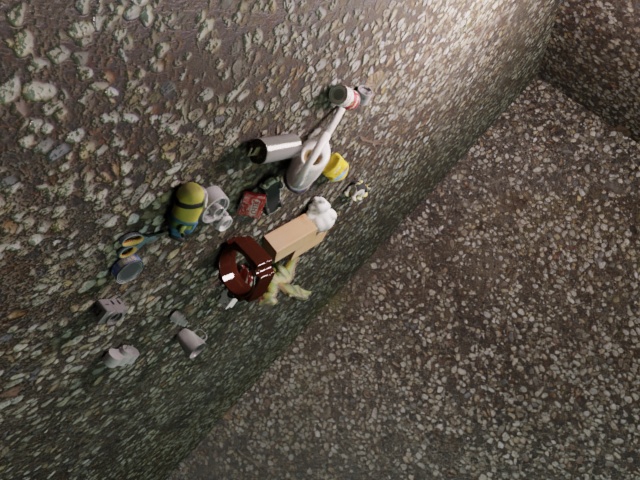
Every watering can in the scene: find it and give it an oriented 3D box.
[{"bbox_3d":[-0.017,-0.285,1.696,0.220,0.104,0.355,-47,-168,54],"label":"watering can"}]

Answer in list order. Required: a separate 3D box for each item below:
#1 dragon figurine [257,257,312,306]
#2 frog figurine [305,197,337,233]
[{"bbox_3d":[-0.143,0.188,2.258,0.414,0.245,0.120,-22,145,-49],"label":"dragon figurine"},{"bbox_3d":[0.007,-0.108,2.151,0.137,0.125,0.156,5,147,-16],"label":"frog figurine"}]
